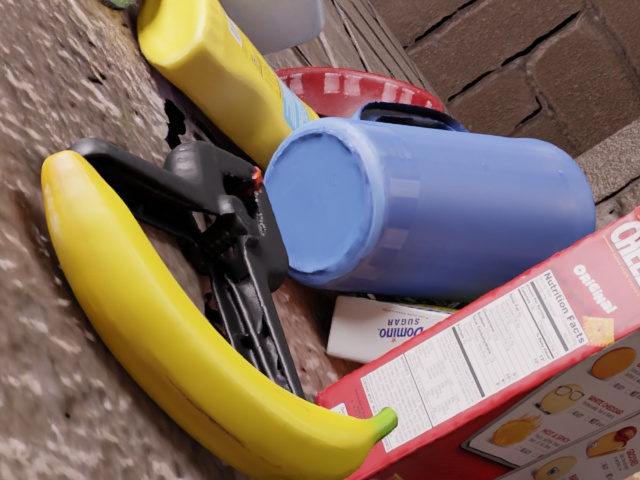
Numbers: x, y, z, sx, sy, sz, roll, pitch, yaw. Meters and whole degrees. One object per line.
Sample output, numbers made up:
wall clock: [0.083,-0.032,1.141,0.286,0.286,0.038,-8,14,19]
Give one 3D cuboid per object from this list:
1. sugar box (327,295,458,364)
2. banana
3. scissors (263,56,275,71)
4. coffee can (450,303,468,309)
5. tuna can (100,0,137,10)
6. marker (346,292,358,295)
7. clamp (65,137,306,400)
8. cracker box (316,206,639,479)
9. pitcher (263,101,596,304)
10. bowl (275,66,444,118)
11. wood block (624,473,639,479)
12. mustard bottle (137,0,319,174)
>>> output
sugar box: [0.076,0.067,0.737,0.176,0.093,0.048,23,78,-72]
banana: [-0.045,0.047,0.437,0.197,0.037,0.069,43,30,-21]
scissors: [-0.105,-0.213,0.903,0.096,0.016,0.201,56,11,27]
coffee can: [0.157,0.120,0.889,0.140,0.103,0.102,55,13,-8]
tuna can: [-0.142,-0.193,0.693,0.086,0.034,0.086,53,13,-18]
marker: [-0.005,0.001,0.765,0.121,0.020,0.020,46,17,-40]
clamp: [-0.048,0.007,0.551,0.164,0.036,0.210,57,13,-6]
cracker box: [0.128,0.088,0.602,0.164,0.214,0.072,42,21,-48]
pitcher: [0.072,-0.026,0.750,0.149,0.145,0.242,13,6,43]
bowl: [0.025,-0.104,0.941,0.162,0.162,0.055,-94,-168,-65]
wood block: [0.238,0.219,0.890,0.091,0.090,0.206,40,7,-1]
mustard bottle: [-0.048,-0.097,0.754,0.191,0.058,0.096,44,16,-43]
